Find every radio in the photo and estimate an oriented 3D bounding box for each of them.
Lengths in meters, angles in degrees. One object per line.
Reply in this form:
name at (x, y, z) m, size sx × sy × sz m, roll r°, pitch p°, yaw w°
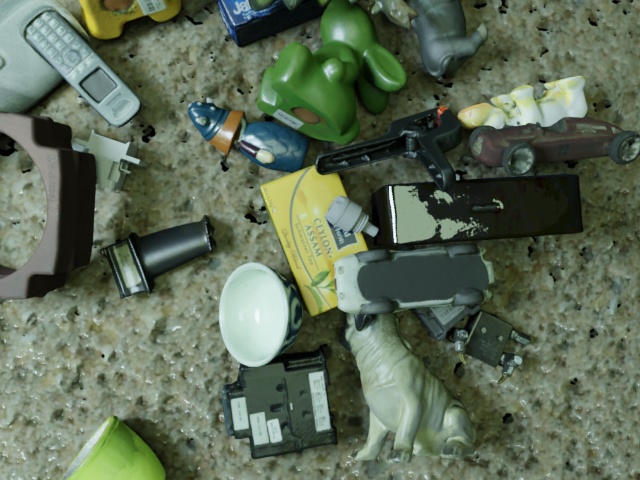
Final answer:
radio at (0.179, -0.033, 0.654) m, size 0.230 × 0.131 × 0.073 m, roll -3°, pitch 89°, yaw -6°

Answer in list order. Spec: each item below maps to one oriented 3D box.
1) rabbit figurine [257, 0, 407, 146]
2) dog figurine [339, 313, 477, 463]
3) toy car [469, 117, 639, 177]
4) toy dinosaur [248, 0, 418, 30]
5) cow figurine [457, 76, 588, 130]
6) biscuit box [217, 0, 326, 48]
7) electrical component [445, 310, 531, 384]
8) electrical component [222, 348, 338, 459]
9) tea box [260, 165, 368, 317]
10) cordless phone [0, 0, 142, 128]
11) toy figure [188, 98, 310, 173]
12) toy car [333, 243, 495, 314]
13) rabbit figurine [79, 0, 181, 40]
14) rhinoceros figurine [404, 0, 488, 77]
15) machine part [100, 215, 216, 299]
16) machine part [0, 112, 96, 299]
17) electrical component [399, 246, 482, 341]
rabbit figurine at (0.027, -0.214, 0.654) m, size 0.159 × 0.121 × 0.170 m, roll 26°, pitch 77°, yaw -9°
dog figurine at (0.114, 0.168, 0.667) m, size 0.172 × 0.121 × 0.190 m, roll 13°, pitch 66°, yaw -38°
toy car at (0.275, -0.116, 0.627) m, size 0.202 × 0.089 × 0.053 m, roll -7°, pitch 114°, yaw -9°
toy dinosaur at (-0.086, -0.366, 0.544) m, size 0.471 × 0.105 × 0.198 m, roll 38°, pitch 98°, yaw -15°
cow figurine at (0.264, -0.150, 0.701) m, size 0.167 × 0.068 × 0.098 m, roll -16°, pitch 100°, yaw -4°
biscuit box at (-0.028, -0.315, 0.677) m, size 0.203 × 0.063 × 0.059 m, roll -24°, pitch 90°, yaw -6°
electrical component at (0.217, 0.135, 0.695) m, size 0.102 × 0.045 × 0.078 m, roll 32°, pitch 87°, yaw -4°
electrical component at (-0.051, 0.199, 0.661) m, size 0.134 × 0.058 × 0.114 m, roll -6°, pitch 87°, yaw -5°
tea box at (-0.001, -0.002, 0.667) m, size 0.098 × 0.068 × 0.169 m, roll -23°, pitch 90°, yaw -6°
cordless phone at (-0.317, -0.184, 0.637) m, size 0.146 × 0.089 × 0.184 m, roll -45°, pitch 97°, yaw -6°
toy figure at (-0.091, -0.127, 0.665) m, size 0.154 × 0.064 × 0.057 m, roll 19°, pitch 104°, yaw -5°
toy car at (0.113, 0.045, 0.626) m, size 0.202 × 0.056 × 0.073 m, roll -3°, pitch 82°, yaw -19°
rabbit figurine at (-0.258, -0.349, 0.626) m, size 0.122 × 0.162 × 0.173 m, roll -19°, pitch 72°, yaw 6°
rhinoceros figurine at (0.139, -0.304, 0.693) m, size 0.112 × 0.073 × 0.190 m, roll -23°, pitch 92°, yaw 5°
machine part at (-0.194, 0.016, 0.664) m, size 0.139 × 0.039 × 0.084 m, roll -25°, pitch 82°, yaw -4°
machine part at (-0.364, -0.042, 0.605) m, size 0.201 × 0.087 × 0.201 m, roll 5°, pitch 95°, yaw 5°
electrical component at (0.140, 0.060, 0.690) m, size 0.075 × 0.048 × 0.119 m, roll -34°, pitch 93°, yaw -6°
